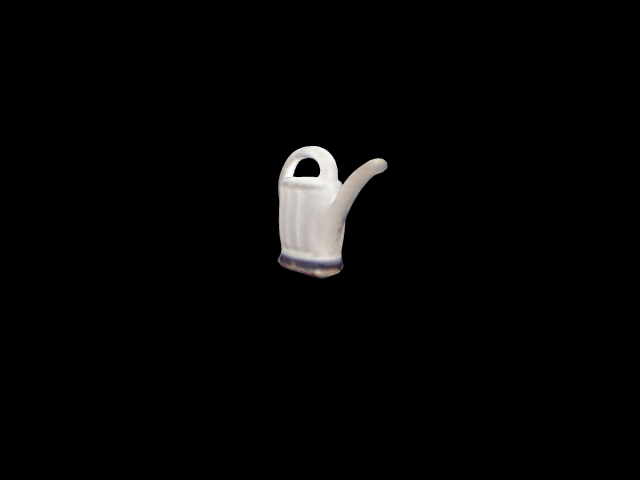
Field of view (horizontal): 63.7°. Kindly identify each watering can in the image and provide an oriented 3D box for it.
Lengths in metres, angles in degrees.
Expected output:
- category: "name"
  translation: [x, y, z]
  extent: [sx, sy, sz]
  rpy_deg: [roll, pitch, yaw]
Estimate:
- category: "watering can"
  translation: [0.003, -0.043, 0.850]
  extent: [0.104, 0.223, 0.349]
  rpy_deg: [-4, 9, -25]
